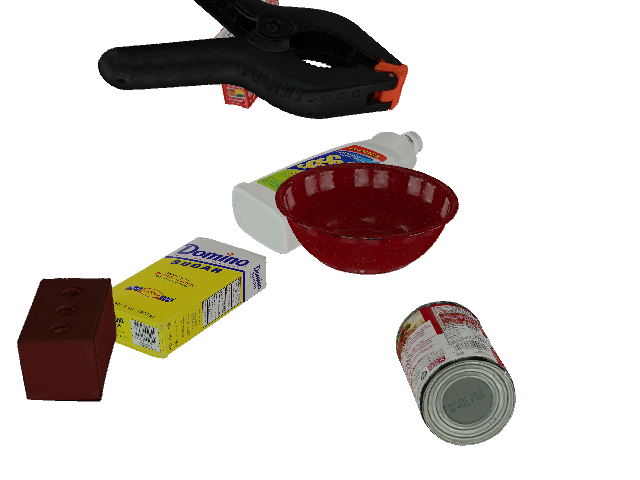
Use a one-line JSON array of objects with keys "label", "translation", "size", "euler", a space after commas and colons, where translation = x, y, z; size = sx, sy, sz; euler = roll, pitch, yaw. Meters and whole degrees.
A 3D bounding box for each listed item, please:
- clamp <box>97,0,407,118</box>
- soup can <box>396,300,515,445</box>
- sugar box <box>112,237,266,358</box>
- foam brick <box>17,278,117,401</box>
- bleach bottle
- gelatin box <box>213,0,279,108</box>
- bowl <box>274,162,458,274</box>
[{"label": "clamp", "translation": [-0.039, -0.106, 0.615], "size": [0.171, 0.120, 0.039], "euler": [22, -33, 10]}, {"label": "soup can", "translation": [0.096, 0.093, 0.766], "size": [0.068, 0.068, 0.102], "euler": [0, 19, -5]}, {"label": "sugar box", "translation": [-0.141, 0.054, 1.095], "size": [0.093, 0.048, 0.175], "euler": [16, 32, 27]}, {"label": "foam brick", "translation": [-0.175, 0.069, 0.747], "size": [0.053, 0.051, 0.078], "euler": [0, 31, -2]}, {"label": "bleach bottle", "translation": [0.021, -0.075, 1.286], "size": [0.250, 0.068, 0.103], "euler": [-30, 45, -31]}, {"label": "gelatin box", "translation": [-0.065, -0.182, 1.019], "size": [0.030, 0.073, 0.089], "euler": [13, 46, 21]}, {"label": "bowl", "translation": [0.040, -0.014, 0.946], "size": [0.162, 0.055, 0.162], "euler": [1, 26, -1]}]
